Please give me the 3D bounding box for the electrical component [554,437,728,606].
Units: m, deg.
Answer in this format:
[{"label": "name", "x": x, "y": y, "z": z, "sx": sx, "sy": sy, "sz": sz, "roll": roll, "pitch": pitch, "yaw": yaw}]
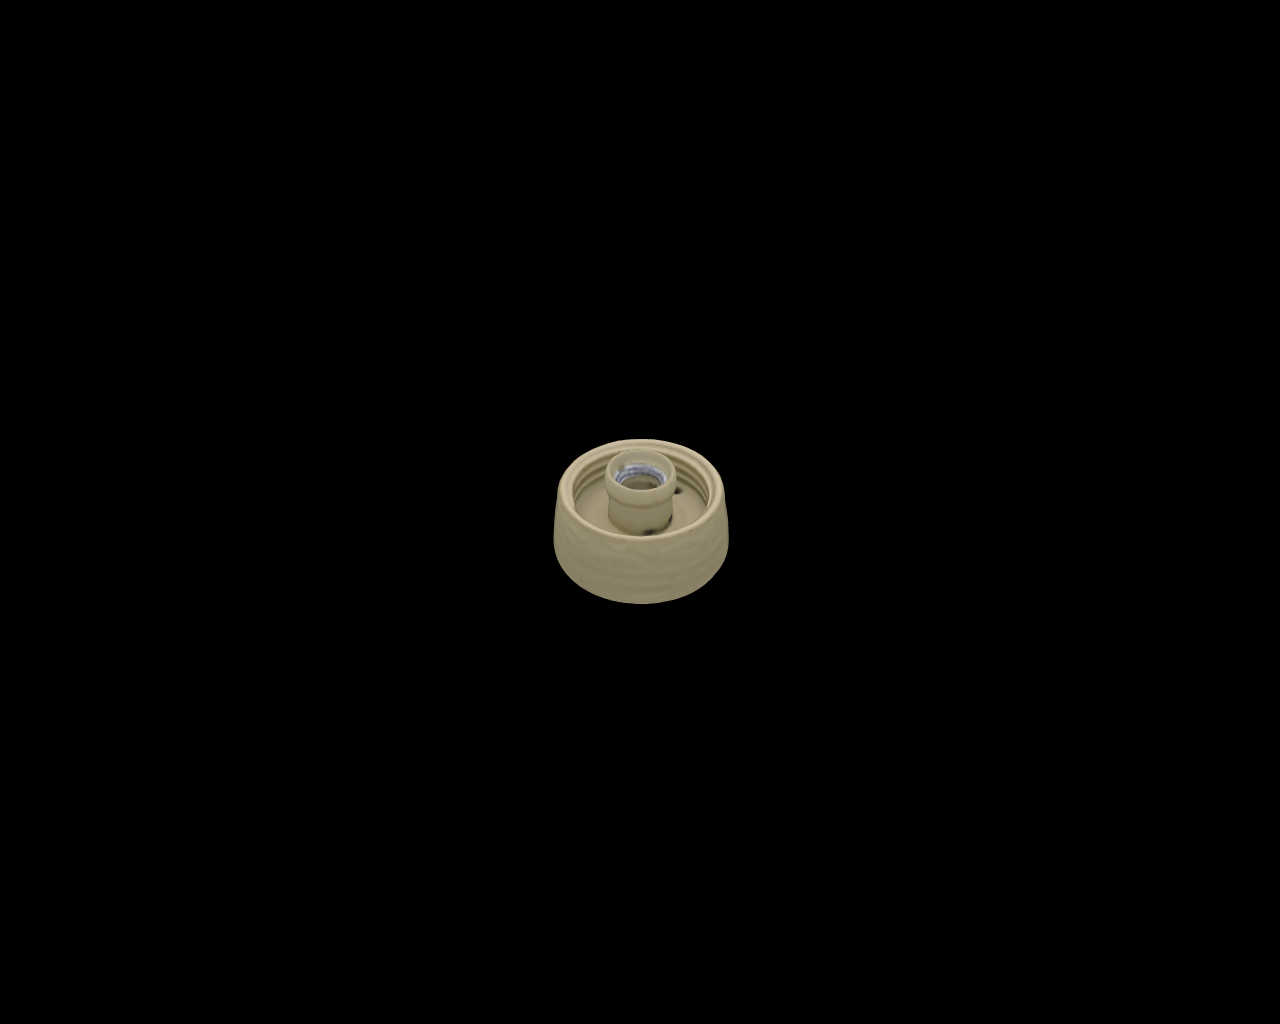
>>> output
[{"label": "electrical component", "x": 0.001, "y": -0.003, "z": 0.650, "sx": 0.108, "sy": 0.060, "sz": 0.108, "roll": 0, "pitch": 40, "yaw": 0}]
